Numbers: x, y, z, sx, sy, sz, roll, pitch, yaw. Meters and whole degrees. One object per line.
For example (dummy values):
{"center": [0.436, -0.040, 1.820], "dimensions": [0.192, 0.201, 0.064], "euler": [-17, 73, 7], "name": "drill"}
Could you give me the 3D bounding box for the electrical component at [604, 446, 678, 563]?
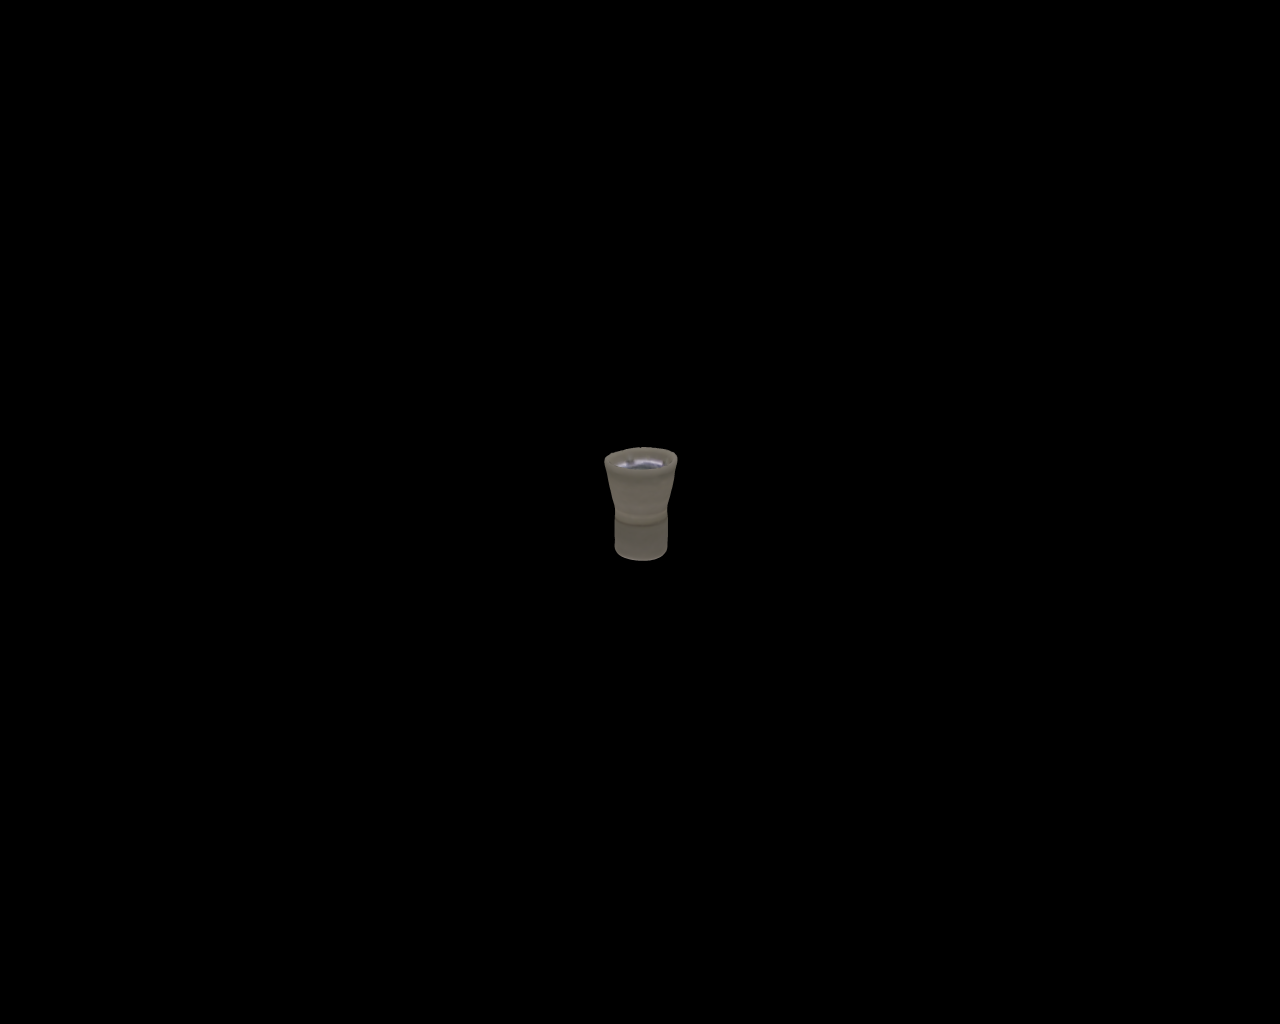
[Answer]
{"center": [0.001, -0.003, 0.650], "dimensions": [0.044, 0.065, 0.044], "euler": [0, 22, 0], "name": "electrical component"}
